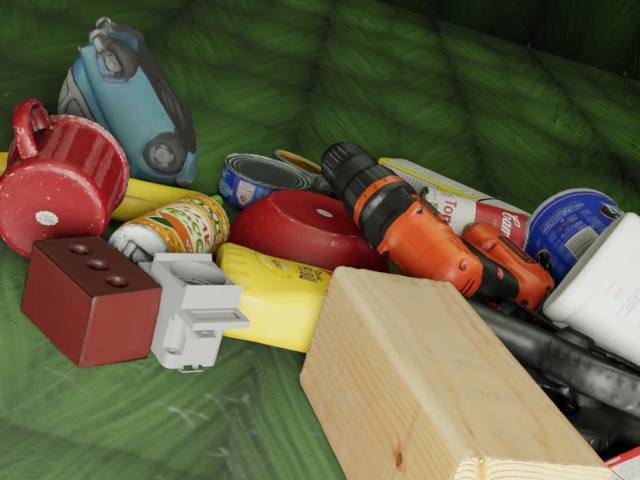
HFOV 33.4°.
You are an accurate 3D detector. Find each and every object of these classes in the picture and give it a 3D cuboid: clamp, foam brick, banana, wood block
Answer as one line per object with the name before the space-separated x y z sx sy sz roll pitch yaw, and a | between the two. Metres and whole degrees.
clamp | 0.170 0.078 0.741 0.172 0.039 0.120 28 16 24
foam brick | -0.146 0.038 0.676 0.052 0.051 0.078 -5 30 -46
clamp | 0.175 0.115 0.759 0.209 0.036 0.165 7 21 -36
banana | -0.172 -0.037 0.883 0.197 0.037 0.070 12 3 -17
wood block | 0.065 0.105 0.619 0.090 0.091 0.206 9 22 -21

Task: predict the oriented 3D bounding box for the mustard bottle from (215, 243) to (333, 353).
mustard bottle | 0.016 0.054 0.759 0.191 0.058 0.096 14 13 -10

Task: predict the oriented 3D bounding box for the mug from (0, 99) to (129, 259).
mug | -0.193 -0.045 0.774 0.093 0.117 0.081 -12 26 4

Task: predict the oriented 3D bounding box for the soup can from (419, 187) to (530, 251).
soup can | 0.137 -0.005 1.000 0.102 0.068 0.068 16 20 -2

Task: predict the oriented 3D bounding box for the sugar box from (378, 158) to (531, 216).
sugar box | 0.144 -0.032 1.102 0.176 0.048 0.093 28 13 19

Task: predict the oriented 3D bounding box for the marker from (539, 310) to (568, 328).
marker | 0.216 0.089 0.890 0.020 0.020 0.121 5 23 -31

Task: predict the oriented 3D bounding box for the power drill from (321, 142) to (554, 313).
power drill | 0.097 0.000 0.874 0.187 0.057 0.185 21 23 -48

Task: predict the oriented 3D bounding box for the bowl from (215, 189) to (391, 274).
bowl | -0.006 0.001 0.886 0.162 0.055 0.162 16 20 -6

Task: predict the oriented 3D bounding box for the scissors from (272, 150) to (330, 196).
scissors | 0.010 -0.046 1.081 0.096 0.016 0.202 -6 30 -45

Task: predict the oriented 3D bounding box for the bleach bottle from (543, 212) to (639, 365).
bleach bottle | 0.293 0.095 0.785 0.251 0.102 0.068 40 -7 5

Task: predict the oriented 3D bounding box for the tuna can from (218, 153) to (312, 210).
tuna can | -0.053 -0.051 1.015 0.086 0.034 0.086 15 20 -6

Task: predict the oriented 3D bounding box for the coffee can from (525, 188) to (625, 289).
coffee can | 0.254 0.025 0.968 0.102 0.103 0.140 12 21 -14

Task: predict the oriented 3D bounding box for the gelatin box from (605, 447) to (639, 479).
gelatin box | 0.193 0.165 0.623 0.073 0.030 0.089 -16 34 -25
